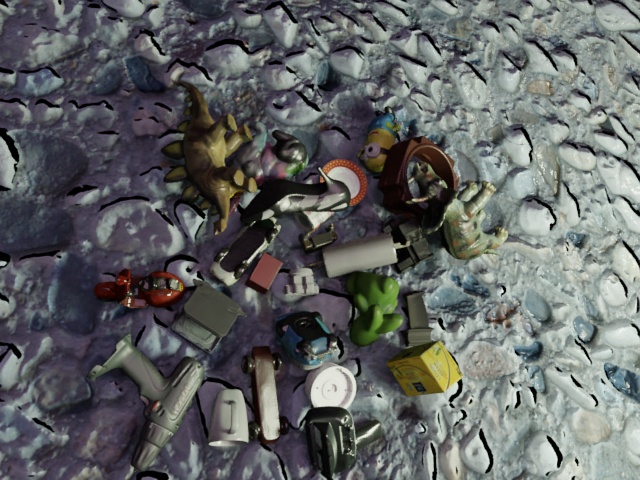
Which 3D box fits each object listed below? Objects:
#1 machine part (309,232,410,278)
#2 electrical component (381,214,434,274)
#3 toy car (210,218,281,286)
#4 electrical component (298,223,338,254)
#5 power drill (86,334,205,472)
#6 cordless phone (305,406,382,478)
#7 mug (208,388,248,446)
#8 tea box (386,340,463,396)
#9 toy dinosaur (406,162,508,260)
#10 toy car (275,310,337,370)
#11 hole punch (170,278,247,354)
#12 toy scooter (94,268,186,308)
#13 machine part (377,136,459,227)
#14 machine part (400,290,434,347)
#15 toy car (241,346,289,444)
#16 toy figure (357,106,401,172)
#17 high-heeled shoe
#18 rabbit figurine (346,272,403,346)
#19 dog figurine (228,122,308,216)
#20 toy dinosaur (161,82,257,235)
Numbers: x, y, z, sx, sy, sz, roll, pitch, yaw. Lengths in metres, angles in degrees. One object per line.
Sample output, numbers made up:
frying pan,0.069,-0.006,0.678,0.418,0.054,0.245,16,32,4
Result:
machine part,0.093,0.035,1.273,0.243,0.079,0.079,-14,76,3
electrical component,0.210,0.006,1.337,0.058,0.115,0.134,-22,83,-26
toy car,-0.171,0.016,1.238,0.073,0.056,0.202,37,64,4
electrical component,-0.004,-0.003,1.286,0.102,0.078,0.045,-19,81,-24
power drill,-0.357,0.304,1.066,0.207,0.086,0.232,37,63,0
cordless phone,0.063,0.409,1.157,0.184,0.089,0.146,-15,108,-32
mug,-0.187,0.357,1.096,0.081,0.109,0.107,2,59,-13
tea box,0.234,0.293,1.219,0.068,0.169,0.098,-31,83,-26
toy dinosaur,0.353,-0.026,1.335,0.192,0.131,0.404,-39,126,-5
toy car,-0.029,0.230,1.184,0.109,0.162,0.102,-12,121,-28
hole punch,-0.245,0.167,1.156,0.142,0.092,0.116,33,35,-3
toy scooter,-0.366,0.096,1.101,0.184,0.135,0.075,1,71,-20
machine part,0.259,-0.149,1.386,0.201,0.087,0.201,31,67,-28
machine part,0.237,0.193,1.327,0.084,0.039,0.139,2,73,-13
toy car,-0.120,0.330,1.151,0.089,0.053,0.202,-1,73,-31
toy figure,0.166,-0.266,1.432,0.089,0.082,0.180,24,64,-10
high-heeled shoe,-0.052,-0.076,1.251,0.249,0.145,0.086,-29,41,7
rabbit figurine,0.129,0.169,1.250,0.121,0.159,0.170,20,82,-22
dog figurine,-0.150,-0.154,1.269,0.192,0.108,0.219,24,70,9
toy dinosaur,-0.258,-0.205,1.208,0.199,0.105,0.471,-20,59,16
